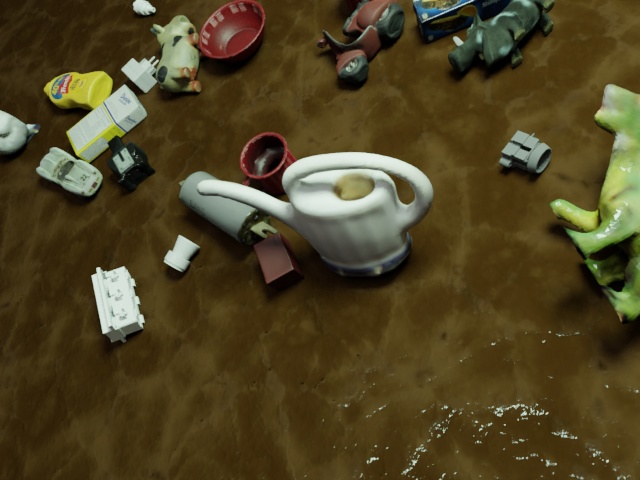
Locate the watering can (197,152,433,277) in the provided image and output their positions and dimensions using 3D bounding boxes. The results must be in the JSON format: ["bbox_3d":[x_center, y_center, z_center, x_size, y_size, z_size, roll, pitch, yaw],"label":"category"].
[{"bbox_3d":[0.002,-0.039,0.781,0.347,0.106,0.219,-3,-42,23],"label":"watering can"}]

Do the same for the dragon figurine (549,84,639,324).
[{"bbox_3d":[0.446,-0.007,0.628,0.241,0.414,0.122,-33,-14,17],"label":"dragon figurine"}]

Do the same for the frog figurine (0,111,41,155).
[{"bbox_3d":[-0.785,-0.278,1.233,0.138,0.124,0.157,16,-13,28],"label":"frog figurine"}]
